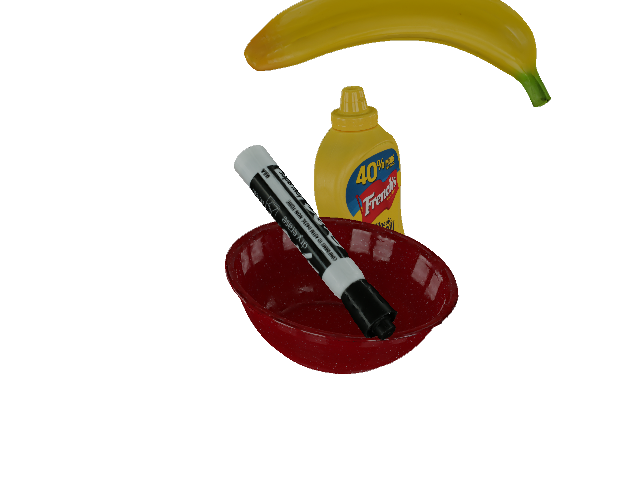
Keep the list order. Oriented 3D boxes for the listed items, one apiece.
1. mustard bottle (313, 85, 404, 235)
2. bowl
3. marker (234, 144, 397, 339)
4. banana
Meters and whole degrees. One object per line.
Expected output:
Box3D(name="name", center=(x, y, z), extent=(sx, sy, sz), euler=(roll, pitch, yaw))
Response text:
Box3D(name="mustard bottle", center=(0.035, -0.043, 0.955), extent=(0.058, 0.192, 0.096), euler=(14, 29, 40))
Box3D(name="bowl", center=(0.012, 0.044, 0.744), extent=(0.162, 0.055, 0.162), euler=(5, 29, -3))
Box3D(name="marker", center=(-0.003, 0.001, 0.518), extent=(0.020, 0.121, 0.020), euler=(-30, -27, -17))
Box3D(name="banana", center=(0.053, -0.129, 0.659), extent=(0.197, 0.069, 0.037), euler=(5, -18, -10))
